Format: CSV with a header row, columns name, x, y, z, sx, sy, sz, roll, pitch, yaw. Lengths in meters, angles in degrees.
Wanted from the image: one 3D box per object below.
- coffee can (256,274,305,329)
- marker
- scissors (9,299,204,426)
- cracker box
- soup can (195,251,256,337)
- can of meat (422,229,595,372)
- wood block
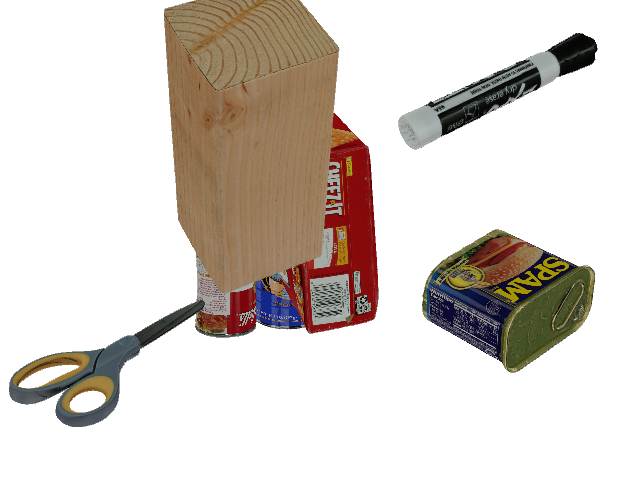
name,x,y,z,sx,sy,sz,roll,pitch,yaw
coffee can,-0.043,0.030,1.392,0.103,0.140,0.103,2,25,-1
marker,0.096,-0.080,0.563,0.121,0.020,0.020,-27,8,-17
scissors,-0.159,0.102,0.896,0.201,0.016,0.096,-18,38,-34
cracker box,-0.010,-0.037,0.982,0.072,0.164,0.214,-9,24,-11
soup can,-0.105,0.047,1.176,0.068,0.102,0.068,1,17,-1
can of meat,0.138,0.041,0.792,0.101,0.057,0.084,-27,39,-34
wood block,-0.051,-0.070,0.768,0.090,0.090,0.206,-20,-36,-19
